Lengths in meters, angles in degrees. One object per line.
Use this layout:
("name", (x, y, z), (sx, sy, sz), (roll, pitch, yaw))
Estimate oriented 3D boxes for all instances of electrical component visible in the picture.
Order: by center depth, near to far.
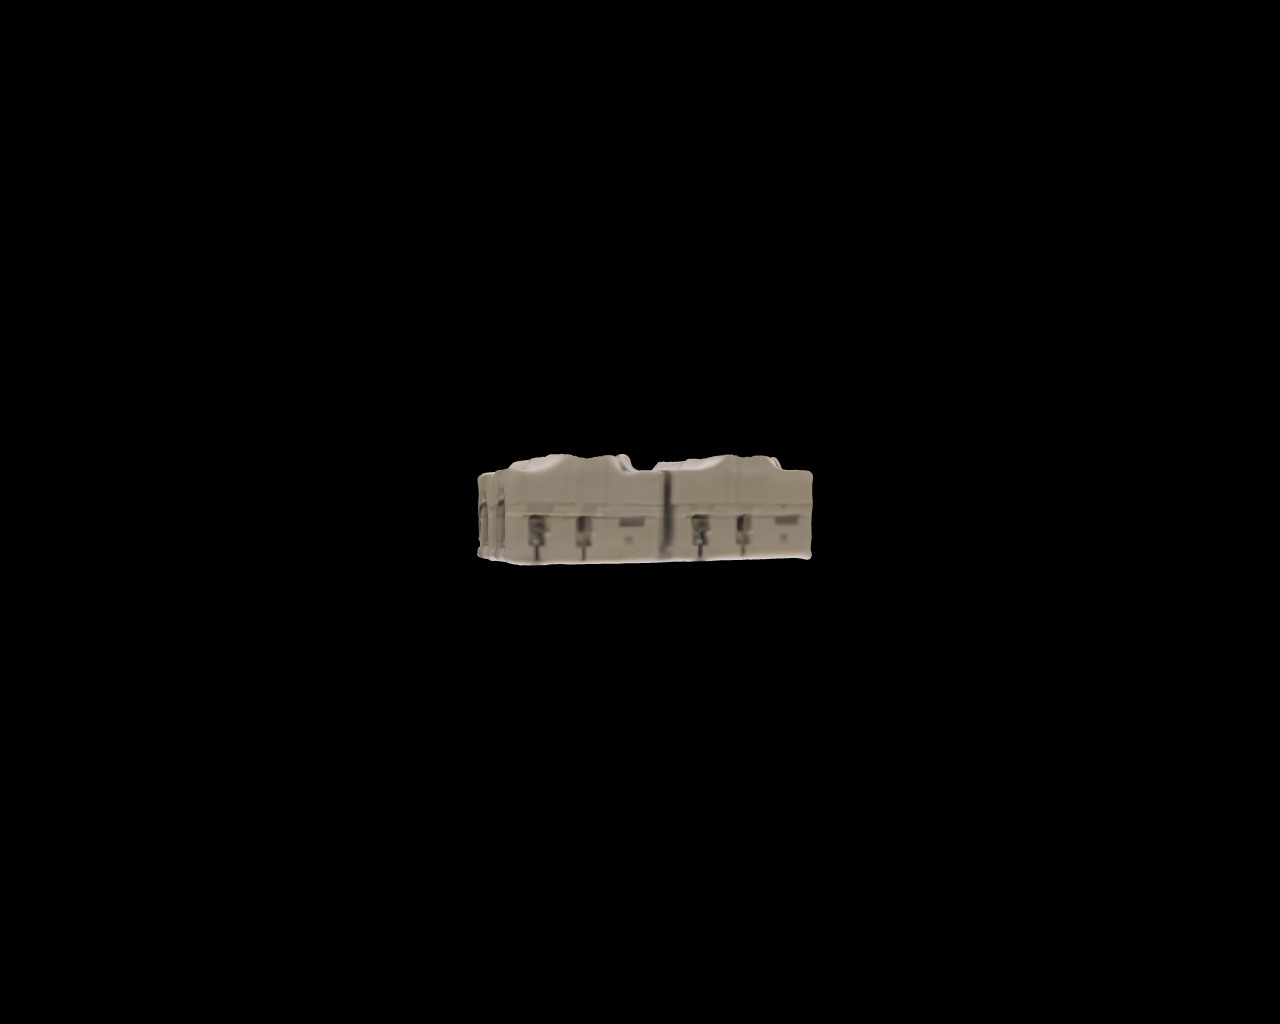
("electrical component", (0.001, -0.003, 0.650), (0.186, 0.060, 0.105), (0, 0, -17))
